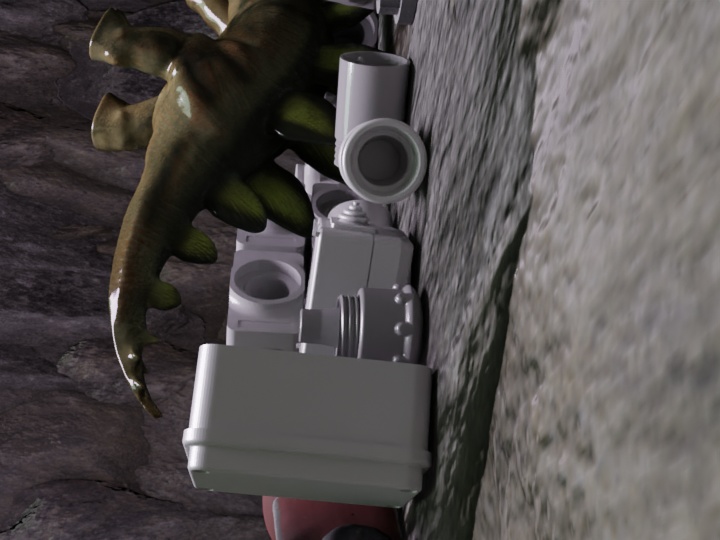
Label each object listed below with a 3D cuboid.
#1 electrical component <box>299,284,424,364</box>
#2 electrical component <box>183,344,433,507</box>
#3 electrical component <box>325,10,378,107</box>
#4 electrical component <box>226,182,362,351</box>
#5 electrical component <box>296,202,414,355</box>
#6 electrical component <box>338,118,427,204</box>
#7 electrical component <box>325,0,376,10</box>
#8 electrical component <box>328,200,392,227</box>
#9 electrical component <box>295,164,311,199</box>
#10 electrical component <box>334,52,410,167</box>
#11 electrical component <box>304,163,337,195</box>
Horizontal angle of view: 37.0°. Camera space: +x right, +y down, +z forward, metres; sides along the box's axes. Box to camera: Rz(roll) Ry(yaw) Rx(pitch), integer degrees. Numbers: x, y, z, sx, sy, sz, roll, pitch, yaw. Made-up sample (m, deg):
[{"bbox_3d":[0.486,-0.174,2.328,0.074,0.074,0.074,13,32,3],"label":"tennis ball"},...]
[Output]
[{"bbox_3d":[0.000,0.030,0.549,0.048,0.062,0.048,-177,90,-85],"label":"electrical component"},{"bbox_3d":[-0.025,0.077,0.517,0.078,0.113,0.057,107,169,-70],"label":"electrical component"},{"bbox_3d":[-0.039,-0.241,0.952,0.060,0.105,0.186,106,167,-68],"label":"electrical component"},{"bbox_3d":[-0.039,0.003,0.783,0.186,0.105,0.060,-93,8,-53],"label":"electrical component"},{"bbox_3d":[0.000,0.010,0.603,0.061,0.061,0.096,-107,26,-80],"label":"electrical component"},{"bbox_3d":[0.011,-0.060,0.586,0.055,0.045,0.045,-120,33,-82],"label":"electrical component"},{"bbox_3d":[-0.019,-0.231,0.732,0.048,0.100,0.099,95,-172,-67],"label":"electrical component"},{"bbox_3d":[0.000,0.000,0.687,0.043,0.043,0.081,100,172,-53],"label":"electrical component"},{"bbox_3d":[-0.033,-0.044,1.016,0.108,0.060,0.108,-176,90,-85],"label":"electrical component"},{"bbox_3d":[0.006,-0.092,0.673,0.043,0.043,0.081,-98,11,-66],"label":"electrical component"},{"bbox_3d":[-0.022,-0.102,0.946,0.057,0.058,0.078,94,176,-48],"label":"electrical component"}]
